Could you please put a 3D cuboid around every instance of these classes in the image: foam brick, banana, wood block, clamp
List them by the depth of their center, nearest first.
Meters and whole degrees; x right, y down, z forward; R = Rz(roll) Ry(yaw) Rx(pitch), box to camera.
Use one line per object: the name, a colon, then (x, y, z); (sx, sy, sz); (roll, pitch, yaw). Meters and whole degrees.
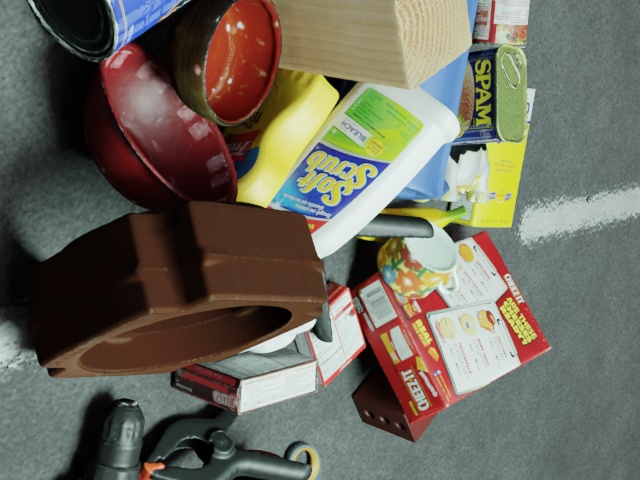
wood block: (0.015, -0.198, 0.910); (0.090, 0.206, 0.090); (-39, 130, -35)
clamp: (-0.089, 0.206, 1.016); (0.171, 0.120, 0.039); (-24, 151, -39)
clamp: (-0.007, 0.001, 1.051); (0.209, 0.036, 0.164); (33, 98, -28)
banana: (0.074, -0.025, 1.159); (0.197, 0.037, 0.070); (-1, 146, -44)
foam brick: (0.088, 0.190, 1.236); (0.051, 0.078, 0.053); (-48, 135, -30)

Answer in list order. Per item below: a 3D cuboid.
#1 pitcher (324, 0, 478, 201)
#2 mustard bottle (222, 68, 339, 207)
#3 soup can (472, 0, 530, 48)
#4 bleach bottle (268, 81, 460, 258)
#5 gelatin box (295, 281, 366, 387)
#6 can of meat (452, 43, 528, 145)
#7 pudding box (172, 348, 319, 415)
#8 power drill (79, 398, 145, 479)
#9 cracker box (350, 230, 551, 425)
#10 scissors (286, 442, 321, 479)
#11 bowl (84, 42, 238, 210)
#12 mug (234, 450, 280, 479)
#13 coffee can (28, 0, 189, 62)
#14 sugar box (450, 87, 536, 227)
pitcher: (0.075, -0.167, 1.067); (0.149, 0.145, 0.243); (20, 84, -73)
mustard bottle: (-0.066, -0.067, 0.947); (0.058, 0.096, 0.191); (43, 71, -36)
soup can: (0.207, -0.275, 1.223); (0.068, 0.069, 0.102); (-13, 112, -47)
bleach bottle: (0.010, -0.037, 0.966); (0.251, 0.103, 0.068); (-51, 165, -2)
gelatin box: (0.008, 0.101, 1.148); (0.073, 0.030, 0.089); (-41, 130, -32)
can of meat: (0.168, -0.151, 1.127); (0.057, 0.084, 0.102); (-1, 90, -47)
pudding box: (-0.070, 0.128, 1.017); (0.113, 0.090, 0.039); (-10, 109, -48)
power drill: (-0.229, 0.225, 0.887); (0.187, 0.057, 0.184); (5, 99, -50)
cracker box: (0.149, 0.095, 1.222); (0.213, 0.072, 0.164); (-18, 77, -46)
scissors: (0.004, 0.282, 1.218); (0.201, 0.016, 0.096); (20, 87, -51)
bowl: (-0.137, -0.078, 0.854); (0.055, 0.162, 0.161); (-32, 144, 20)
mug: (-0.070, 0.276, 1.058); (0.117, 0.093, 0.081); (-89, 179, -63)
coffee can: (-0.141, -0.213, 0.802); (0.140, 0.103, 0.103); (-43, 132, -32)
sugar box: (0.211, -0.105, 1.304); (0.093, 0.048, 0.176); (-1, 105, -50)
